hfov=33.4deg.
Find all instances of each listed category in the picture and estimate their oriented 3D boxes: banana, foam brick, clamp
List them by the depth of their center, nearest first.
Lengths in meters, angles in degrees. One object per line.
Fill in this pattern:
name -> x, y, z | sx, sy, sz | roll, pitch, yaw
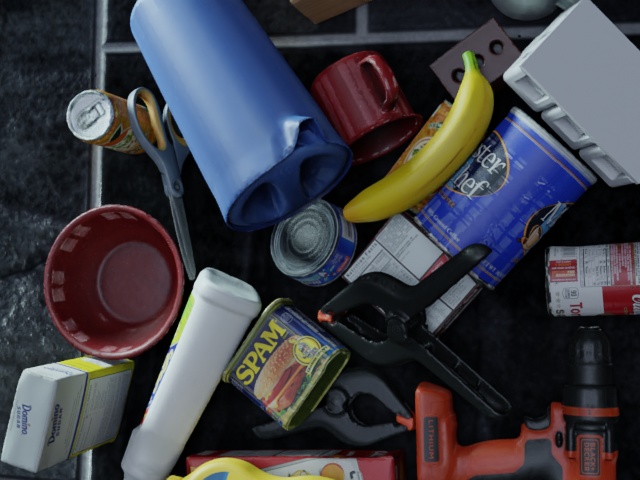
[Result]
clamp -> 0.084, 0.068, 0.990 | 0.210, 0.036, 0.164 | 13, 115, 39
banana -> 0.101, -0.080, 0.993 | 0.198, 0.037, 0.070 | -51, 41, 9
foam brick -> 0.155, -0.168, 1.032 | 0.078, 0.051, 0.053 | -37, 79, 12
clamp -> 0.016, 0.150, 1.068 | 0.172, 0.039, 0.120 | 5, 92, 17

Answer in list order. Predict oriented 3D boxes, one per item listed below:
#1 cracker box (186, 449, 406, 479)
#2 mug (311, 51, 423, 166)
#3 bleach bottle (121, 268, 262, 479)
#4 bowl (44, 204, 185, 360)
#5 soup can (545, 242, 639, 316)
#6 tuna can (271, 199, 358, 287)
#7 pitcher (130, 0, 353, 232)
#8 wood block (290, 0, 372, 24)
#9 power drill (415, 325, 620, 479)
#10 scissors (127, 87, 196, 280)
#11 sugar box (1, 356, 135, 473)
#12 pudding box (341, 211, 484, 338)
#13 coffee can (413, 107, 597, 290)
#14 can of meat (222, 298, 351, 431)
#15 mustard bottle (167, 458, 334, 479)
cracker box -> -0.021, 0.291, 1.056 | 0.214, 0.072, 0.164 | -3, 87, 15
mug -> 0.045, -0.135, 1.035 | 0.093, 0.117, 0.081 | -20, 75, -20
bleach bottle -> -0.141, 0.156, 1.081 | 0.068, 0.102, 0.251 | 24, 96, -10
bowl -> -0.208, 0.045, 1.129 | 0.162, 0.055, 0.162 | -1, 88, 17
soup can -> 0.262, 0.036, 0.983 | 0.102, 0.068, 0.068 | -3, 87, 17
tuna can -> -0.007, 0.001, 1.066 | 0.086, 0.033, 0.086 | -14, 66, 32
pitcher -> -0.087, -0.133, 1.023 | 0.149, 0.144, 0.243 | -36, 70, 14
wood block -> 0.063, -0.301, 1.045 | 0.206, 0.090, 0.091 | -20, 81, 15
power drill -> 0.186, 0.173, 1.006 | 0.188, 0.057, 0.184 | -1, 85, 17
scissors -> -0.142, -0.065, 1.108 | 0.016, 0.096, 0.202 | -18, 96, 38
sugar box -> -0.250, 0.169, 1.073 | 0.048, 0.176, 0.093 | 14, 92, 16
pudding box -> 0.092, 0.039, 1.049 | 0.113, 0.039, 0.090 | 43, 102, 16
coffee can -> 0.171, -0.038, 0.995 | 0.103, 0.102, 0.140 | 44, 100, 13
can of meat -> -0.032, 0.122, 1.041 | 0.084, 0.057, 0.102 | 37, 99, 20
mustard bottle -> -0.075, 0.257, 1.004 | 0.192, 0.058, 0.096 | 9, 89, 16
